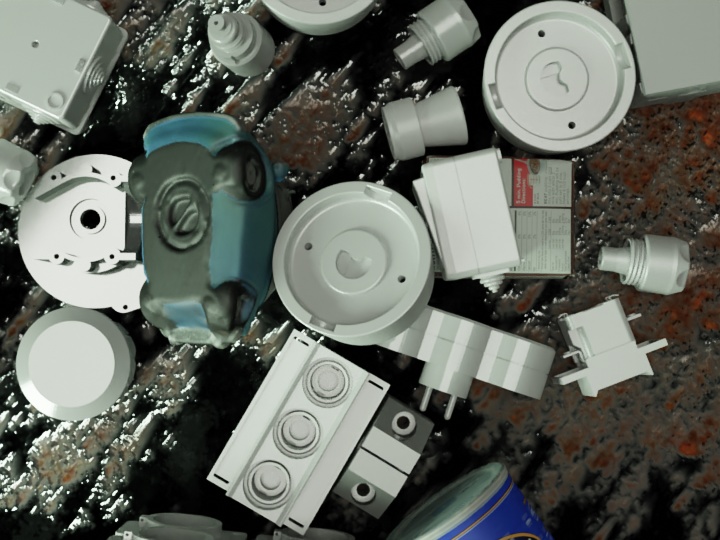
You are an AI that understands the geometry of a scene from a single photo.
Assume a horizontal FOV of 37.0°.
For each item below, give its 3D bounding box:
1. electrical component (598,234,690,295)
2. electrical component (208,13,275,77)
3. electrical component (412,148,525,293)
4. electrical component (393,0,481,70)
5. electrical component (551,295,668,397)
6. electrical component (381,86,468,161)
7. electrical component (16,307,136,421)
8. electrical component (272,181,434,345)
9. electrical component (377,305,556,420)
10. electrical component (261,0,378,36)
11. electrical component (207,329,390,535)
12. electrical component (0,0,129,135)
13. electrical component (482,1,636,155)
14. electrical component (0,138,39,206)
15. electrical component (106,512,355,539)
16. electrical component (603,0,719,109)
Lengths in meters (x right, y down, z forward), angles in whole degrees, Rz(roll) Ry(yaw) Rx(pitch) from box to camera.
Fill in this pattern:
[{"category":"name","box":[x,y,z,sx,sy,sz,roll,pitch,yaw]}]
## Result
[{"category":"electrical component","box":[0.208,-0.005,0.792,0.062,0.043,0.043,6,87,1]},{"category":"electrical component","box":[-0.090,-0.167,0.782,0.040,0.078,0.040,-1,85,14]},{"category":"electrical component","box":[0.074,-0.029,0.743,0.061,0.062,0.096,-13,88,2]},{"category":"electrical component","box":[0.055,-0.173,0.798,0.062,0.043,0.043,-34,88,-1]},{"category":"electrical component","box":[0.177,0.055,0.790,0.081,0.042,0.063,-21,84,-2]},{"category":"electrical component","box":[0.047,-0.107,0.794,0.055,0.045,0.045,-15,87,-1]},{"category":"electrical component","box":[-0.203,0.067,0.778,0.080,0.051,0.080,0,87,-1]},{"category":"electrical component","box":[0.000,0.000,0.739,0.108,0.060,0.108,-4,73,12]},{"category":"electrical component","box":[0.066,0.071,0.782,0.138,0.052,0.073,19,87,0]},{"category":"electrical component","box":[-0.030,-0.225,0.791,0.108,0.060,0.108,0,87,-1]},{"category":"electrical component","box":[-0.043,0.114,0.772,0.079,0.063,0.121,30,87,1]},{"category":"electrical component","box":[-0.232,-0.160,0.790,0.100,0.048,0.099,25,87,1]},{"category":"electrical component","box":[0.141,-0.136,0.789,0.108,0.060,0.108,0,87,-1]},{"category":"electrical component","box":[-0.271,-0.077,0.788,0.062,0.043,0.043,27,87,1]},{"category":"electrical component","box":[-0.081,0.213,0.746,0.186,0.105,0.060,6,87,-1]},{"category":"electrical component","box":[0.230,-0.203,0.793,0.089,0.061,0.150,-11,87,-1]}]
